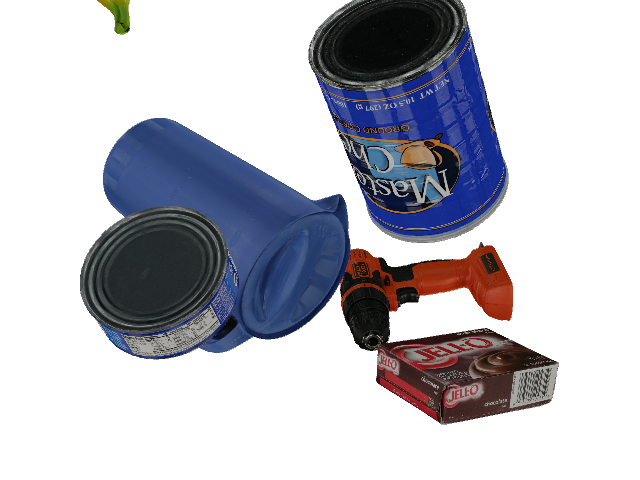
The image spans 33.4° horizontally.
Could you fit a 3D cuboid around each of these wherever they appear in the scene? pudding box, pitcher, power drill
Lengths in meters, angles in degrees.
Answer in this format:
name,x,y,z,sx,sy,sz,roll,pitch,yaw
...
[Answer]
name,x,y,z,sx,sy,sz,roll,pitch,yaw
pudding box,0.113,0.103,0.834,0.113,0.039,0.090,-3,16,-31
pitcher,-0.105,-0.013,1.012,0.148,0.145,0.243,-18,41,-42
power drill,0.115,0.060,1.192,0.187,0.057,0.184,-3,28,-3

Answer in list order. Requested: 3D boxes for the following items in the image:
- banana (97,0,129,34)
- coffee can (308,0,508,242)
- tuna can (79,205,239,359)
name,x,y,z,sx,sy,sz,roll,pitch,yaw
banana,-0.215,-0.204,0.791,0.198,0.069,0.037,16,-37,18
coffee can,0.062,-0.082,0.709,0.103,0.102,0.140,0,-42,24
tuna can,-0.090,0.024,0.606,0.086,0.086,0.033,0,-36,14
